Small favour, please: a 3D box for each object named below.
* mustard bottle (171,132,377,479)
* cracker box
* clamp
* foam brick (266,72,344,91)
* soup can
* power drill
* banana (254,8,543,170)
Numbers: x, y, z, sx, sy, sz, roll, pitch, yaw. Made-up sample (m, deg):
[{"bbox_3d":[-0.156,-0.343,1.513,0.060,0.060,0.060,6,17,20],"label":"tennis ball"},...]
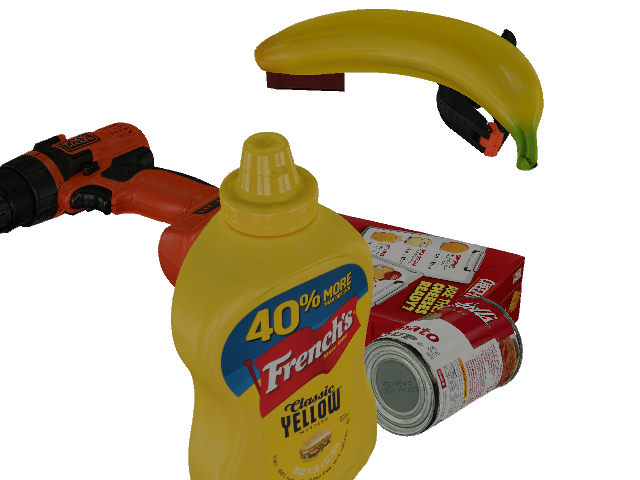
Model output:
[{"bbox_3d":[-0.019,0.039,0.480,0.096,0.192,0.058,-23,39,-28],"label":"mustard bottle"},{"bbox_3d":[0.045,0.049,0.922,0.214,0.072,0.163,14,29,29],"label":"cracker box"},{"bbox_3d":[0.134,-0.149,1.010,0.120,0.039,0.171,1,45,0],"label":"clamp"},{"bbox_3d":[-0.017,-0.190,1.162,0.078,0.051,0.053,0,11,-16],"label":"foam brick"},{"bbox_3d":[0.080,0.083,0.716,0.069,0.068,0.102,0,13,43],"label":"soup can"},{"bbox_3d":[-0.146,-0.024,0.770,0.188,0.057,0.184,23,35,27],"label":"power drill"},{"bbox_3d":[0.052,-0.102,0.614,0.198,0.069,0.037,24,-29,32],"label":"banana"}]
